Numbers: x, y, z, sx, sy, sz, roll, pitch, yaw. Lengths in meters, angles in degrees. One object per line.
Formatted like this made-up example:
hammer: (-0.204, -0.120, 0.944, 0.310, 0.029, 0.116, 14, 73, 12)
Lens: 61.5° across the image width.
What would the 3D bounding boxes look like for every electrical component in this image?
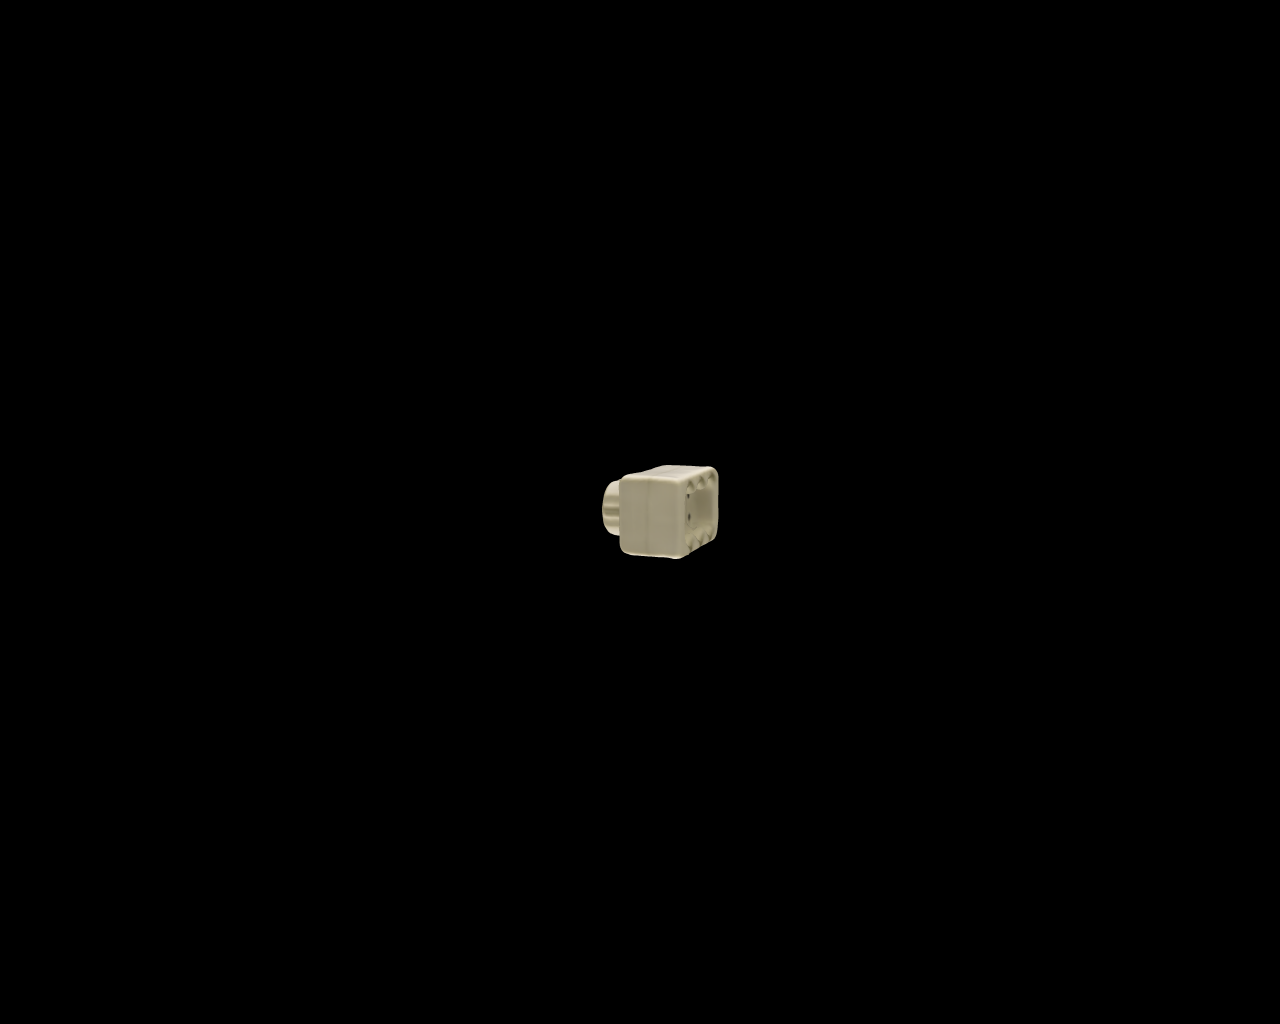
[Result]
electrical component: (0.001, -0.003, 0.650, 0.077, 0.047, 0.066, 4, 10, 23)
